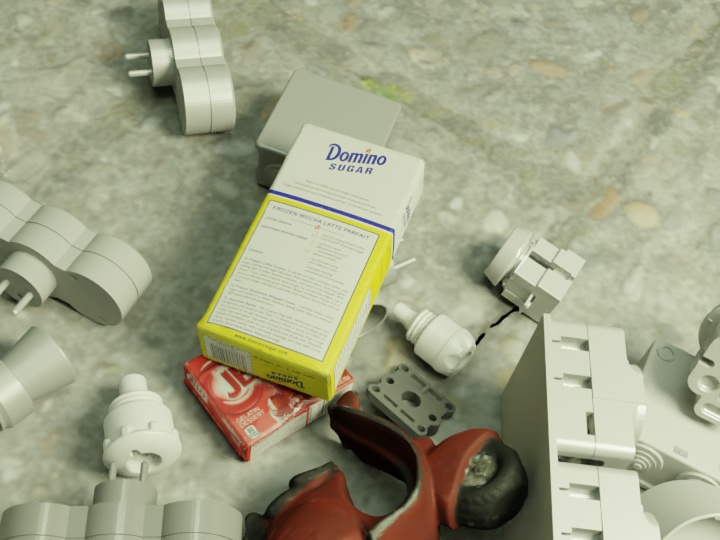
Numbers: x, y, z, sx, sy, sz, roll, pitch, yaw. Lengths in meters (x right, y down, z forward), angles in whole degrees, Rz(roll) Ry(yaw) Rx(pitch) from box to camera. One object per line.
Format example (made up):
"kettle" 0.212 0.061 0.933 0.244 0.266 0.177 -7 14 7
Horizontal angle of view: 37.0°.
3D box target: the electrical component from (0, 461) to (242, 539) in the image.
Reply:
"electrical component" -0.137 0.145 0.623 0.138 0.052 0.073 -1 56 -1

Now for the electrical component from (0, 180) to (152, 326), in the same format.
"electrical component" -0.218 -0.001 0.720 0.138 0.052 0.073 26 55 9

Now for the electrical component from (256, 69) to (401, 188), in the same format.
"electrical component" -0.025 -0.096 0.823 0.100 0.048 0.099 20 54 4

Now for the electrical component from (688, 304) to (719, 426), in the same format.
"electrical component" 0.246 0.054 0.690 0.058 0.078 0.057 26 35 7

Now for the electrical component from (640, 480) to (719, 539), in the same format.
"electrical component" 0.206 0.183 0.649 0.099 0.064 0.099 0 92 -3

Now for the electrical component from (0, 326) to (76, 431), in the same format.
"electrical component" -0.215 0.068 0.677 0.045 0.045 0.055 40 59 18

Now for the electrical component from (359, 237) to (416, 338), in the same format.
"electrical component" 0.000 0.000 0.758 0.079 0.043 0.077 -23 62 -12

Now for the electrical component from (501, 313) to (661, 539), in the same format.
"electrical component" 0.129 0.136 0.651 0.060 0.105 0.186 8 54 -5

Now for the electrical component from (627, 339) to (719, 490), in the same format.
"electrical component" 0.217 0.105 0.723 0.100 0.048 0.099 27 54 8

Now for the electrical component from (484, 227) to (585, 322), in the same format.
"electrical component" 0.125 0.001 0.783 0.055 0.048 0.066 35 56 6

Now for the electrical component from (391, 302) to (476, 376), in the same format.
"electrical component" 0.048 0.044 0.746 0.061 0.035 0.035 37 57 19

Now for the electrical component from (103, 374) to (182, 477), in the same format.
"electrical component" -0.139 0.094 0.672 0.048 0.048 0.062 -7 50 -14

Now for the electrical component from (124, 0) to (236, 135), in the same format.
"electrical component" -0.148 -0.164 0.848 0.074 0.052 0.138 -8 57 -15
